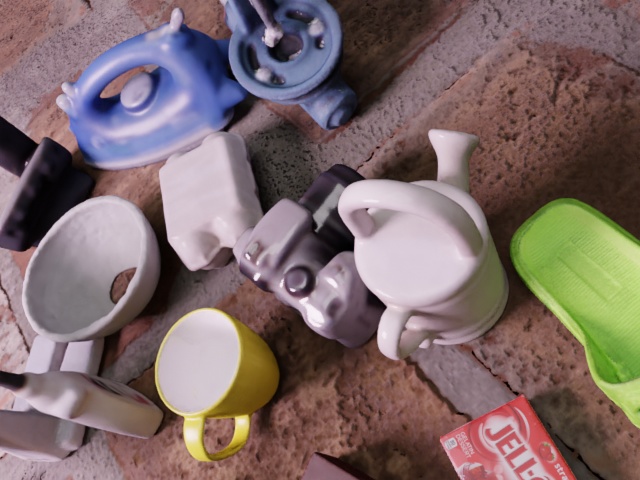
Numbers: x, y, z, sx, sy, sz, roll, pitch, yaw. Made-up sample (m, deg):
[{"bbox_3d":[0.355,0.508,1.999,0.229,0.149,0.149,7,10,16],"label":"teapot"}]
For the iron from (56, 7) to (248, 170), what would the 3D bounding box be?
[{"bbox_3d":[-0.222,-0.174,0.687,0.258,0.142,0.118,-23,58,14],"label":"iron"}]

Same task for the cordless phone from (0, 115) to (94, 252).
[{"bbox_3d":[-0.384,-0.076,0.688,0.093,0.186,0.148,5,68,27],"label":"cordless phone"}]

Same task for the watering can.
[{"bbox_3d":[0.077,-0.001,0.430,0.100,0.195,0.173,-9,62,21],"label":"watering can"}]

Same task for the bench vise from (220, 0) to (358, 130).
[{"bbox_3d":[-0.069,-0.221,0.591,0.206,0.220,0.121,29,80,33],"label":"bench vise"}]

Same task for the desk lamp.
[{"bbox_3d":[-0.332,0.160,0.531,0.117,0.214,0.203,-6,64,23],"label":"desk lamp"}]

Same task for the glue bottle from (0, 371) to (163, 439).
[{"bbox_3d":[-0.220,0.141,0.513,0.077,0.174,0.037,16,74,31],"label":"glue bottle"}]

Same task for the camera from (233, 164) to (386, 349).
[{"bbox_3d":[0.005,0.002,0.519,0.142,0.101,0.137,33,83,34],"label":"camera"}]

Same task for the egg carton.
[{"bbox_3d":[-0.114,-0.043,0.616,0.107,0.070,0.150,-26,58,12],"label":"egg carton"}]

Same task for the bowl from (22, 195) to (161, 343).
[{"bbox_3d":[-0.235,0.039,0.629,0.167,0.075,0.167,-10,62,21],"label":"bowl"}]

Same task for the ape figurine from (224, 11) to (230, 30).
[{"bbox_3d":[-0.101,-0.308,0.725,0.076,0.092,0.078,28,80,33],"label":"ape figurine"}]
